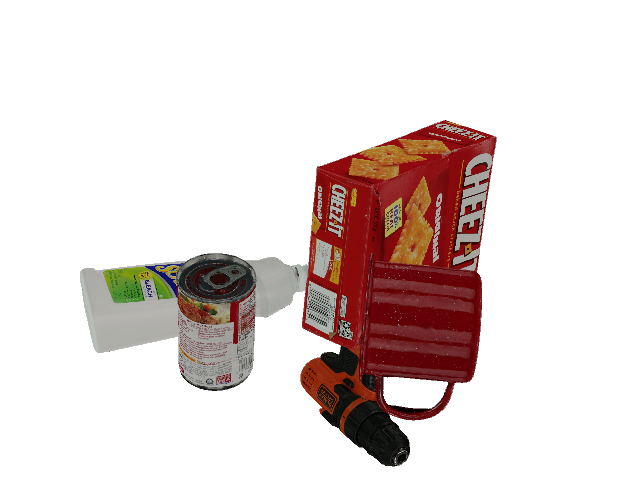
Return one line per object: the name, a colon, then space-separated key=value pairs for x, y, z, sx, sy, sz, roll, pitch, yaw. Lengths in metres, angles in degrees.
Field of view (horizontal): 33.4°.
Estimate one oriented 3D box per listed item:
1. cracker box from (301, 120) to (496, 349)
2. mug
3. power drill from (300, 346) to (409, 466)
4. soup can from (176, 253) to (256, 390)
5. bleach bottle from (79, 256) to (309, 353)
cracker box: x=0.079 y=-0.010 z=1.015 sx=0.072 sy=0.164 sz=0.213 roll=23 pitch=29 yaw=33
mug: x=0.071 y=0.071 z=0.768 sx=0.081 sy=0.117 sz=0.093 roll=5 pitch=-10 yaw=4
power drill: x=0.062 y=0.129 z=1.165 sx=0.057 sy=0.188 sz=0.185 roll=13 pitch=16 yaw=-40
soup can: x=-0.090 y=0.072 z=0.928 sx=0.068 sy=0.102 sz=0.068 roll=3 pitch=35 yaw=-2
bleach bottle: x=-0.135 y=0.057 z=1.193 sx=0.250 sy=0.068 sz=0.103 roll=-10 pitch=36 yaw=-15
